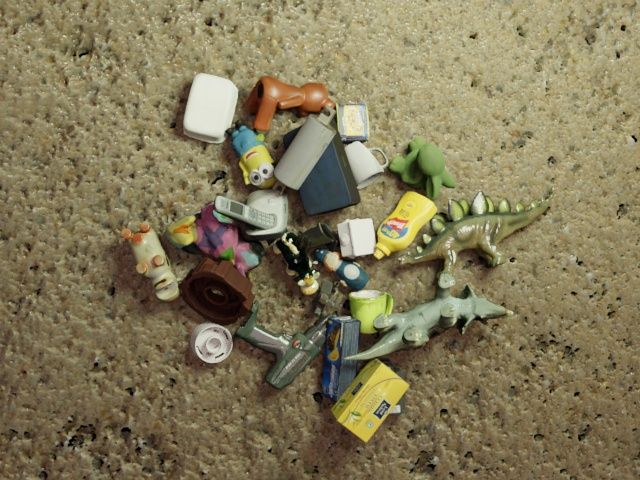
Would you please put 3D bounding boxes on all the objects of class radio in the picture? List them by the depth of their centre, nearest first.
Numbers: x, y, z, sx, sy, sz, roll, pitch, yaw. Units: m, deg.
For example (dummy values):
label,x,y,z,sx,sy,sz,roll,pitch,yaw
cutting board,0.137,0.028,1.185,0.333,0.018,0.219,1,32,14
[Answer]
label,x,y,z,sx,sy,sz,roll,pitch,yaw
radio,0.002,-0.179,1.341,0.131,0.073,0.229,-19,86,23

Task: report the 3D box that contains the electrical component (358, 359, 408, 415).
label,x,y,z,sx,sy,sz,roll,pitch,yaw
electrical component,0.156,0.370,1.347,0.115,0.058,0.134,-3,86,-8

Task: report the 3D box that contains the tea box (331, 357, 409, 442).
label,x,y,z,sx,sy,sz,roll,pitch,yaw
tea box,0.118,0.375,1.273,0.098,0.068,0.169,39,83,-13

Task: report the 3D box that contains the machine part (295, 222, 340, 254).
label,x,y,z,sx,sy,sz,roll,pitch,yaw
machine part,-0.003,-0.004,1.325,0.039,0.139,0.084,-45,70,36

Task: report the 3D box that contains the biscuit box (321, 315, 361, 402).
label,x,y,z,sx,sy,sz,roll,pitch,yaw
biscuit box,0.051,0.289,1.315,0.063,0.059,0.202,1,97,-38

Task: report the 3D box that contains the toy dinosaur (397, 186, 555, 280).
label,x,y,z,sx,sy,sz,roll,pitch,yaw
toy dinosaur,0.411,-0.022,1.379,0.472,0.105,0.198,-14,84,-11

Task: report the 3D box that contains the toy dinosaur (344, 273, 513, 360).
label,x,y,z,sx,sy,sz,roll,pitch,yaw
toy dinosaur,0.254,0.208,1.320,0.405,0.192,0.131,-25,55,5

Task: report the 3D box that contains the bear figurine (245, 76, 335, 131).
label,x,y,z,sx,sy,sz,roll,pitch,yaw
bear figurine,-0.073,-0.347,1.362,0.196,0.132,0.120,1,48,-34

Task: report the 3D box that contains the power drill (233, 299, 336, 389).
label,x,y,z,sx,sy,sz,roll,pitch,yaw
power drill,-0.095,0.233,1.329,0.207,0.086,0.232,35,82,-9

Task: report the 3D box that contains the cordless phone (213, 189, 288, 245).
label,x,y,z,sx,sy,sz,roll,pitch,yaw
cordless phone,-0.170,-0.079,1.281,0.184,0.089,0.147,23,44,-28

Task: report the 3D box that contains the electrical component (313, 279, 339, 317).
label,x,y,z,sx,sy,sz,roll,pitch,yaw
electrical component,0.017,0.140,1.335,0.045,0.102,0.078,20,109,0

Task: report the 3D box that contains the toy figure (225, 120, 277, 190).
label,x,y,z,sx,sy,sz,roll,pitch,yaw
toy figure,-0.163,-0.212,1.347,0.082,0.089,0.180,-38,79,35

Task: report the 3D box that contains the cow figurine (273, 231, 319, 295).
label,x,y,z,sx,sy,sz,roll,pitch,yaw
cow figurine,-0.050,0.058,1.330,0.068,0.098,0.167,-31,89,-13

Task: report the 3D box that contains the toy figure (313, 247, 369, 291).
label,x,y,z,sx,sy,sz,roll,pitch,yaw
toy figure,0.052,0.067,1.361,0.154,0.057,0.064,35,45,-1

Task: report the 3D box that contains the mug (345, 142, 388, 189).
label,x,y,z,sx,sy,sz,roll,pitch,yaw
mug,0.113,-0.202,1.374,0.109,0.080,0.107,-31,81,-3

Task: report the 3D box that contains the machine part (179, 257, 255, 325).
label,x,y,z,sx,sy,sz,roll,pitch,yaw
machine part,-0.242,0.123,1.279,0.179,0.179,0.056,28,40,-3

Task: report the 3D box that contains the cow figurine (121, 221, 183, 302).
label,x,y,z,sx,sy,sz,roll,pitch,yaw
cow figurine,-0.398,0.063,1.295,0.085,0.127,0.195,-28,75,-8

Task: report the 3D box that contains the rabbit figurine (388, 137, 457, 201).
label,x,y,z,sx,sy,sz,roll,pitch,yaw
rabbit figurine,0.259,-0.176,1.339,0.121,0.170,0.159,-33,89,-6

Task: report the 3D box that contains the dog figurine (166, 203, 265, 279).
label,x,y,z,sx,sy,sz,roll,pitch,yaw
dog figurine,-0.246,0.021,1.309,0.191,0.108,0.219,-30,96,2

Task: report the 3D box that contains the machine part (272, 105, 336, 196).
label,x,y,z,sx,sy,sz,roll,pitch,yaw
machine part,-0.037,-0.207,1.272,0.079,0.079,0.243,36,106,-2
